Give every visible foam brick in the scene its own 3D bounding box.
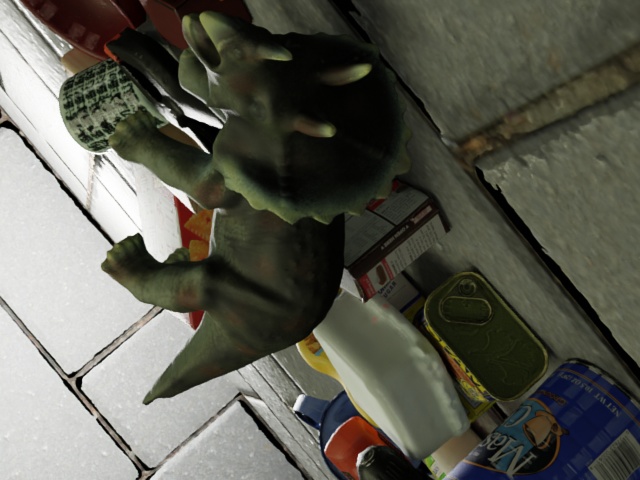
[{"bbox_3d":[-0.100,-0.185,0.841,0.078,0.053,0.051,36,161,49],"label":"foam brick"}]

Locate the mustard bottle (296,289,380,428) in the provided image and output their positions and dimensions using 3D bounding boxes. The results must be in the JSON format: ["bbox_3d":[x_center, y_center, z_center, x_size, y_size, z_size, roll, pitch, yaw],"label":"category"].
[{"bbox_3d":[0.030,0.102,1.102,0.192,0.096,0.058,40,166,35],"label":"mustard bottle"}]

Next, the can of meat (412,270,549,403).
[{"bbox_3d":[0.122,0.080,0.841,0.102,0.057,0.084,49,169,6],"label":"can of meat"}]

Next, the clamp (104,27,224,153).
[{"bbox_3d":[-0.110,-0.116,0.886,0.210,0.036,0.164,44,166,18],"label":"clamp"}]

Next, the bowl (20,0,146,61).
[{"bbox_3d":[-0.223,-0.241,1.021,0.162,0.055,0.162,28,160,11],"label":"bowl"}]

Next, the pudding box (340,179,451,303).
[{"bbox_3d":[0.029,-0.010,0.819,0.114,0.090,0.039,31,157,53],"label":"pudding box"}]

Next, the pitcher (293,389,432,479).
[{"bbox_3d":[0.056,0.262,1.386,0.243,0.145,0.149,89,161,-74],"label":"pitcher"}]

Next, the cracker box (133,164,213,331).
[{"bbox_3d":[-0.157,-0.018,1.254,0.164,0.072,0.214,20,118,63],"label":"cracker box"}]

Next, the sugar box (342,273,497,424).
[{"bbox_3d":[0.093,0.092,0.989,0.176,0.048,0.093,50,168,14],"label":"sugar box"}]

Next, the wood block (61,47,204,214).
[{"bbox_3d":[-0.168,-0.134,1.113,0.206,0.090,0.091,42,164,29],"label":"wood block"}]

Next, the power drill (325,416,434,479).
[{"bbox_3d":[0.072,0.231,0.997,0.184,0.057,0.188,47,173,-22],"label":"power drill"}]

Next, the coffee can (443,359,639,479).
[{"bbox_3d":[0.165,0.169,0.764,0.103,0.140,0.103,46,166,15],"label":"coffee can"}]

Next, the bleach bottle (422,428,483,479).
[{"bbox_3d":[0.110,0.193,1.176,0.251,0.068,0.102,48,167,18],"label":"bleach bottle"}]
